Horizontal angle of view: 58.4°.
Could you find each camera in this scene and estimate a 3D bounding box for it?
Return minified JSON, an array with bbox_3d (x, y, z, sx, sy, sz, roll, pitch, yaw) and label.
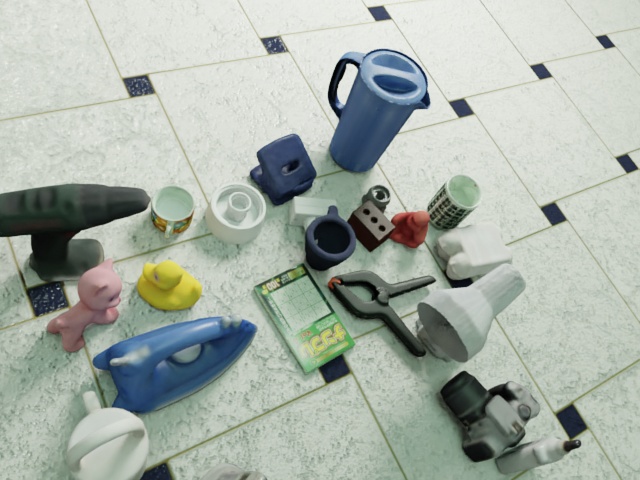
[{"bbox_3d":[0.286,0.281,0.976,0.143,0.100,0.136,-34,77,-31],"label":"camera"}]

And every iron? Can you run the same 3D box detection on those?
[{"bbox_3d":[-0.197,0.157,0.855,0.259,0.141,0.118,-21,71,-27],"label":"iron"}]

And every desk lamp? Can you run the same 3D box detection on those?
[{"bbox_3d":[0.246,0.127,0.981,0.204,0.213,0.118,-30,75,-30],"label":"desk lamp"}]

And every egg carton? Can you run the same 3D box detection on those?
[{"bbox_3d":[0.310,0.023,1.147,0.151,0.069,0.107,-10,66,-24],"label":"egg carton"}]

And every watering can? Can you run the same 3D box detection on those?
[{"bbox_3d":[-0.266,0.275,0.734,0.173,0.194,0.101,41,57,6],"label":"watering can"}]

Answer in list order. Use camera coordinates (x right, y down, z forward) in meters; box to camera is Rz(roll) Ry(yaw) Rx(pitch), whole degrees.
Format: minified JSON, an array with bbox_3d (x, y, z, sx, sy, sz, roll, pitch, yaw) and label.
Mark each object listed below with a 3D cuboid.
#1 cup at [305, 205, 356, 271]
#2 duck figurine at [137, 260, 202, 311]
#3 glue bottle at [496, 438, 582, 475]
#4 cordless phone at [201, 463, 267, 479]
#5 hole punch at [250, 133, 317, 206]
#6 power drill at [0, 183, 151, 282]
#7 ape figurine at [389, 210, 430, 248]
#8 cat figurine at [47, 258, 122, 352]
[{"bbox_3d":[0.010,0.004,1.039,0.092,0.095,0.118,11,59,-13],"label":"cup"},{"bbox_3d":[-0.240,0.066,0.924,0.105,0.086,0.077,17,58,-9],"label":"duck figurine"},{"bbox_3d":[0.360,0.344,0.924,0.078,0.173,0.037,-14,67,-25],"label":"glue bottle"},{"bbox_3d":[-0.135,0.356,0.740,0.094,0.185,0.148,41,57,7],"label":"cordless phone"},{"bbox_3d":[-0.063,-0.136,1.093,0.109,0.091,0.101,-33,76,-30],"label":"hole punch"},{"bbox_3d":[-0.373,-0.015,0.850,0.230,0.208,0.075,-3,63,-20],"label":"power drill"},{"bbox_3d":[0.182,-0.028,1.117,0.076,0.092,0.077,-18,69,-26],"label":"ape figurine"},{"bbox_3d":[-0.345,0.092,0.854,0.067,0.117,0.128,40,57,6],"label":"cat figurine"}]
